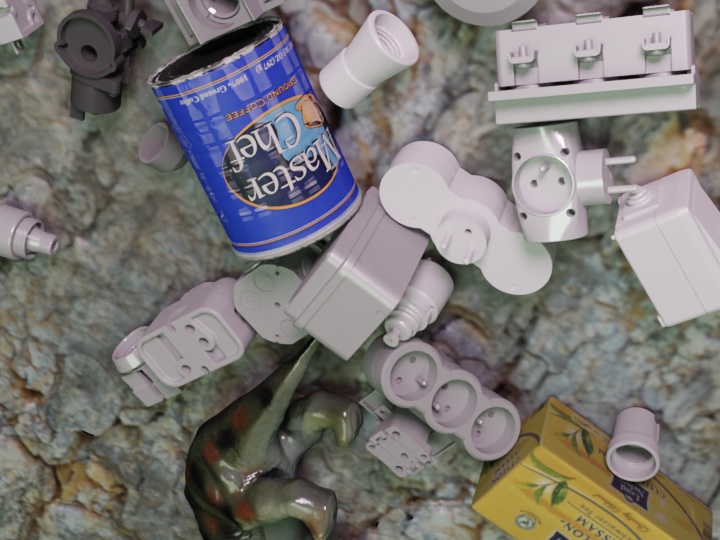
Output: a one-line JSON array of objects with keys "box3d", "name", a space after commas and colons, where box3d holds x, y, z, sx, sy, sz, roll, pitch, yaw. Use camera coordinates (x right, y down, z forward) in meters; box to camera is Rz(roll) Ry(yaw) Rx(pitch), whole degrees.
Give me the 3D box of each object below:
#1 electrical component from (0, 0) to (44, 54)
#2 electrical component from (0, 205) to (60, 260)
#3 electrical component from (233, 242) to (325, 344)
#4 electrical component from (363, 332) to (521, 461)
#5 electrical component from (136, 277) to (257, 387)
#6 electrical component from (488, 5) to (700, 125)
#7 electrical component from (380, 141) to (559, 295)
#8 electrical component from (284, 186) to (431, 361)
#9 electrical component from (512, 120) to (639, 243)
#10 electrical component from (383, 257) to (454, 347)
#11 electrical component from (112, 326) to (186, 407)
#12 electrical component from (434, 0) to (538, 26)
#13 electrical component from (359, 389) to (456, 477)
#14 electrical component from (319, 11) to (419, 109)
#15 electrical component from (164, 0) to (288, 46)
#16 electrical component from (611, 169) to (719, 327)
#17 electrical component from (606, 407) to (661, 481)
[{"box3d": [-0.276, -0.191, 0.800, 0.055, 0.048, 0.066, -13, 117, 18], "name": "electrical component"}, {"box3d": [-0.286, -0.029, 0.908, 0.062, 0.043, 0.043, 16, 125, 8], "name": "electrical component"}, {"box3d": [-0.057, 0.014, 0.849, 0.080, 0.051, 0.080, 9, 124, 14], "name": "electrical component"}, {"box3d": [0.059, 0.095, 0.855, 0.138, 0.074, 0.052, 36, 87, -24], "name": "electrical component"}, {"box3d": [-0.130, 0.049, 0.892, 0.095, 0.059, 0.053, -26, 110, 31], "name": "electrical component"}, {"box3d": [0.148, -0.128, 0.677, 0.121, 0.079, 0.063, -2, 99, 21], "name": "electrical component"}, {"box3d": [0.075, -0.029, 0.762, 0.138, 0.073, 0.052, 34, 126, -4], "name": "electrical component"}, {"box3d": [0.000, 0.000, 0.781, 0.057, 0.113, 0.078, 36, 126, -5], "name": "electrical component"}, {"box3d": [0.145, -0.061, 0.716, 0.079, 0.044, 0.077, -3, 100, 24], "name": "electrical component"}, {"box3d": [0.040, 0.027, 0.810, 0.040, 0.078, 0.040, 21, 140, 18], "name": "electrical component"}, {"box3d": [-0.183, 0.083, 0.942, 0.066, 0.048, 0.055, -24, 118, 30], "name": "electrical component"}, {"box3d": [0.081, -0.196, 0.666, 0.080, 0.051, 0.080, 9, 124, 14], "name": "electrical component"}, {"box3d": [0.038, 0.131, 0.883, 0.081, 0.063, 0.042, 41, 124, -9], "name": "electrical component"}, {"box3d": [0.003, -0.140, 0.736, 0.044, 0.044, 0.065, 45, 130, -11], "name": "electrical component"}, {"box3d": [-0.087, -0.188, 0.723, 0.081, 0.063, 0.042, -16, 114, 27], "name": "electrical component"}, {"box3d": [0.214, -0.022, 0.724, 0.061, 0.061, 0.096, -23, 111, 30], "name": "electrical component"}, {"box3d": [0.213, 0.134, 0.834, 0.040, 0.046, 0.040, 9, 124, 14], "name": "electrical component"}]
